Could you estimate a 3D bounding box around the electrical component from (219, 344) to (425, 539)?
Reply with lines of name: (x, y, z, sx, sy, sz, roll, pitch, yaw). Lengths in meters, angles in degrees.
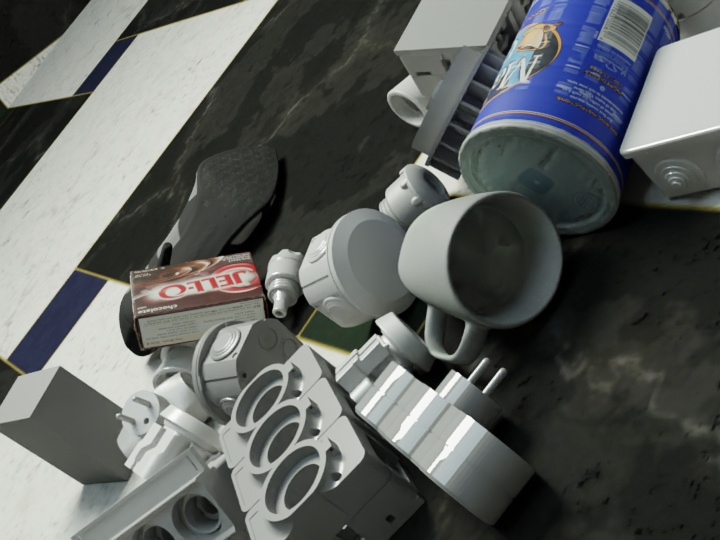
electrical component: (-0.033, 0.122, 0.686, 0.089, 0.062, 0.150, -46, 27, 5)

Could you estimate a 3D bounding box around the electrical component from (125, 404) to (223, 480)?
electrical component: (-0.139, 0.141, 0.825, 0.057, 0.058, 0.078, -59, 28, -12)

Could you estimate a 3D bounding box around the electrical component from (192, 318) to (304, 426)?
electrical component: (-0.081, 0.075, 0.799, 0.051, 0.080, 0.080, -13, 44, 41)

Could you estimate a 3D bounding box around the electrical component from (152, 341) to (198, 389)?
electrical component: (-0.153, 0.081, 0.935, 0.045, 0.045, 0.055, -32, 31, 29)

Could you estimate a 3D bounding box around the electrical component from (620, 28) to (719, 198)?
electrical component: (0.210, -0.093, 0.620, 0.100, 0.048, 0.099, -11, 45, 50)

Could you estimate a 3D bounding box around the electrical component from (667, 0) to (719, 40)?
electrical component: (0.225, -0.182, 0.715, 0.055, 0.047, 0.055, -36, 30, 24)

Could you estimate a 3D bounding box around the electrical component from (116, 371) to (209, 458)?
electrical component: (-0.166, 0.120, 0.872, 0.077, 0.079, 0.043, -47, 57, 4)

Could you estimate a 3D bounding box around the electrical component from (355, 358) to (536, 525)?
electrical component: (0.056, 0.082, 0.616, 0.073, 0.052, 0.138, -51, 27, -4)

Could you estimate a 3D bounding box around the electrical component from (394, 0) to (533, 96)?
electrical component: (0.106, -0.216, 0.900, 0.089, 0.061, 0.150, 5, 57, 37)

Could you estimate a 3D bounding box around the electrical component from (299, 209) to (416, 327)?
electrical component: (0.000, 0.000, 0.778, 0.051, 0.080, 0.080, -25, 35, 48)

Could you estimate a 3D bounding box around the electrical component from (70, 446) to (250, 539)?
electrical component: (-0.129, 0.180, 0.744, 0.121, 0.078, 0.063, -38, 0, 21)

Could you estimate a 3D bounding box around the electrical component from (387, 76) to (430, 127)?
electrical component: (0.060, -0.163, 0.943, 0.065, 0.044, 0.044, -53, 27, -18)

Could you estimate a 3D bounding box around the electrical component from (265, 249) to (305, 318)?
electrical component: (-0.063, 0.014, 0.901, 0.035, 0.035, 0.061, -30, 35, 33)

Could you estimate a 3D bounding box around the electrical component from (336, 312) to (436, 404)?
electrical component: (0.017, 0.061, 0.704, 0.055, 0.048, 0.066, -46, 4, 2)

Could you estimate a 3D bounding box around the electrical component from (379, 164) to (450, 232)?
electrical component: (0.036, -0.047, 0.825, 0.062, 0.048, 0.048, -42, 27, 27)
